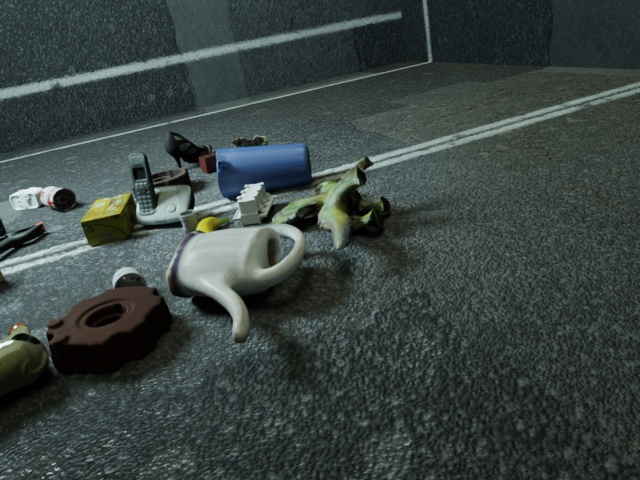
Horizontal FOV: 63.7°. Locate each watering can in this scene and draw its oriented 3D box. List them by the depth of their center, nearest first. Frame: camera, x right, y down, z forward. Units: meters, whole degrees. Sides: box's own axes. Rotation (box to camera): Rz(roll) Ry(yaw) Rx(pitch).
[{"bbox_3d":[-0.148,0.053,0.831,0.224,0.102,0.354,-5,23,16],"label":"watering can"}]

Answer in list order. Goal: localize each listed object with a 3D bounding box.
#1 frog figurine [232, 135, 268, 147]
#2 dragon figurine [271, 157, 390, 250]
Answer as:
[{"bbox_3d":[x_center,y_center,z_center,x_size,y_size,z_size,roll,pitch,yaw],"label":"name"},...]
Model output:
[{"bbox_3d":[-0.222,-0.245,1.584,0.139,0.123,0.157,-35,-4,-29],"label":"frog figurine"},{"bbox_3d":[0.003,-0.053,1.059,0.241,0.121,0.417,-19,16,27],"label":"dragon figurine"}]
